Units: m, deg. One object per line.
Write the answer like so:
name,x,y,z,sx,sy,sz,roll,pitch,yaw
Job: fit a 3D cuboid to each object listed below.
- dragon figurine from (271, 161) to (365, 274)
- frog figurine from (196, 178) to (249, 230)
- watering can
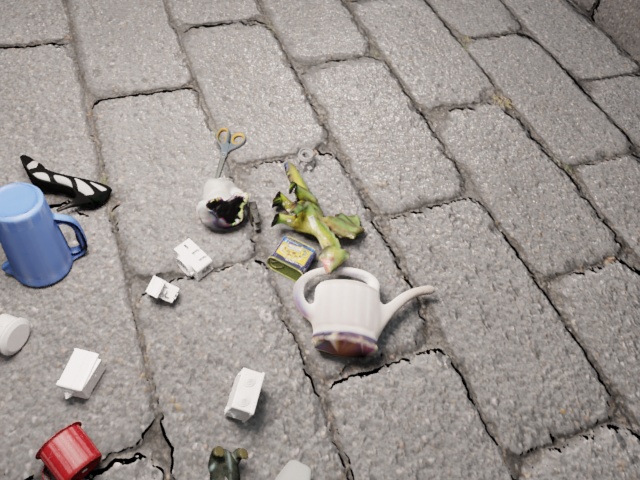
dragon figurine,0.004,-0.069,1.372,0.241,0.120,0.420,25,34,-18
frog figurine,-0.265,-0.097,1.362,0.138,0.120,0.161,-33,31,-17
watering can,0.106,0.169,1.214,0.347,0.101,0.230,8,56,-3
